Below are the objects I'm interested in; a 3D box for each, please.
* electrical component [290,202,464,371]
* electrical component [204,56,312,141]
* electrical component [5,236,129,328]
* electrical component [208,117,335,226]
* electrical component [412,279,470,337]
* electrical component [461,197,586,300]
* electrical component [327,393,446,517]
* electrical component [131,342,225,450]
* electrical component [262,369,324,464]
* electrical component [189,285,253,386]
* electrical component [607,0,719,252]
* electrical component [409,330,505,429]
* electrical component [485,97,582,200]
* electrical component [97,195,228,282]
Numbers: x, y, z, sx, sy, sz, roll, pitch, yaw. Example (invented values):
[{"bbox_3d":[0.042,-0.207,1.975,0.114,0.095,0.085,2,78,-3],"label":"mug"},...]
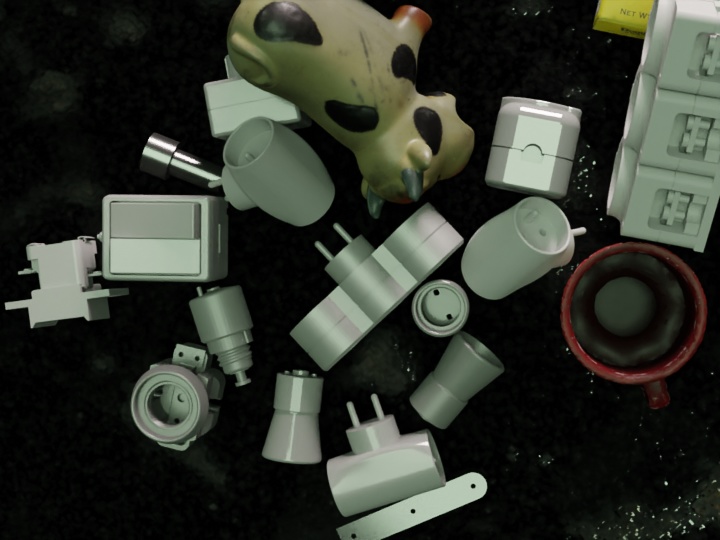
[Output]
[{"bbox_3d":[0.000,0.000,0.771,0.138,0.052,0.073,-44,87,8],"label":"electrical component"},{"bbox_3d":[-0.076,-0.137,0.778,0.066,0.047,0.076,-10,91,8],"label":"electrical component"},{"bbox_3d":[-0.221,0.009,0.806,0.081,0.042,0.063,-7,90,7],"label":"electrical component"},{"bbox_3d":[-0.071,-0.065,0.768,0.079,0.077,0.043,-14,53,30],"label":"electrical component"},{"bbox_3d":[0.059,0.026,0.768,0.040,0.046,0.040,0,93,7],"label":"electrical component"},{"bbox_3d":[0.122,-0.017,0.749,0.079,0.077,0.043,-12,71,-29],"label":"electrical component"},{"bbox_3d":[0.013,0.130,0.780,0.077,0.044,0.079,-19,90,8],"label":"electrical component"},{"bbox_3d":[-0.135,0.096,0.791,0.058,0.057,0.078,13,94,7],"label":"electrical component"},{"bbox_3d":[-0.047,0.106,0.789,0.044,0.044,0.065,6,89,7],"label":"electrical component"},{"bbox_3d":[-0.098,0.047,0.793,0.040,0.040,0.078,-18,91,8],"label":"electrical component"},{"bbox_3d":[0.207,-0.101,0.695,0.062,0.089,0.150,11,118,8],"label":"electrical component"},{"bbox_3d":[0.067,0.081,0.773,0.044,0.044,0.065,40,101,4],"label":"electrical component"},{"bbox_3d":[0.117,-0.082,0.730,0.054,0.095,0.059,12,94,7],"label":"electrical component"},{"bbox_3d":[-0.149,-0.023,0.785,0.096,0.061,0.061,1,93,7],"label":"electrical component"}]
